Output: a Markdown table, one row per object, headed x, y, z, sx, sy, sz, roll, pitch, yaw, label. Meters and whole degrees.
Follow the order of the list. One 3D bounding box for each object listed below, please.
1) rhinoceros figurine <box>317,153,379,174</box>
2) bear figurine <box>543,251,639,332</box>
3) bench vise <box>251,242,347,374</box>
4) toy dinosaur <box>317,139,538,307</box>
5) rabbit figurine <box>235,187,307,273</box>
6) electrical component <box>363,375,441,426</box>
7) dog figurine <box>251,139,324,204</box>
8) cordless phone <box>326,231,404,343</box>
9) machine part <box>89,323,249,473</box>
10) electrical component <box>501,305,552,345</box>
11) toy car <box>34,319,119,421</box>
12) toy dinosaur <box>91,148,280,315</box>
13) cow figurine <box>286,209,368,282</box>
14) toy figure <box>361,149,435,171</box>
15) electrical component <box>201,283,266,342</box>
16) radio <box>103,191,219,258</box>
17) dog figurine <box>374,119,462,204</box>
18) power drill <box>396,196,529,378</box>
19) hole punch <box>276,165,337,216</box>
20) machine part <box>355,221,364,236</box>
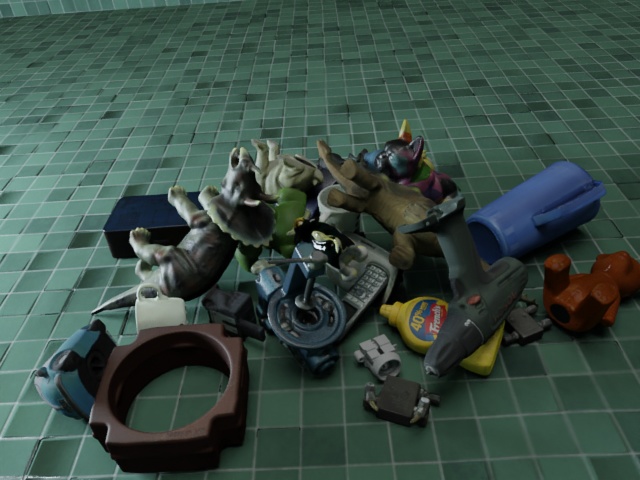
| x | y | z | sx | sy | sz | roll | pitch | yaw | label |
| --- | --- | --- | --- | --- | --- | --- | --- | --- | --- |
| 0.072 | -0.143 | 1.183 | 0.073 | 0.111 | 0.191 | -27 | 35 | -29 | rhinoceros figurine |
| 0.461 | 0.064 | 0.871 | 0.196 | 0.131 | 0.120 | -28 | 48 | -18 | bear figurine |
| -0.033 | 0.080 | 0.824 | 0.129 | 0.240 | 0.224 | -10 | 54 | -20 | bench vise |
| 0.171 | -0.027 | 0.926 | 0.472 | 0.105 | 0.198 | 43 | 26 | 15 | toy dinosaur |
| -0.119 | -0.017 | 1.043 | 0.170 | 0.121 | 0.159 | 9 | 59 | -3 | rabbit figurine |
| 0.113 | 0.227 | 0.762 | 0.102 | 0.045 | 0.078 | 16 | 44 | 23 | electrical component |
| -0.100 | -0.093 | 1.113 | 0.173 | 0.190 | 0.121 | 31 | 18 | 24 | dog figurine |
| 0.045 | 0.085 | 0.932 | 0.147 | 0.088 | 0.184 | 30 | 67 | 35 | cordless phone |
| -0.205 | 0.221 | 0.770 | 0.202 | 0.087 | 0.201 | -3 | 39 | -1 | machine part |
| 0.325 | 0.137 | 0.872 | 0.094 | 0.021 | 0.063 | -18 | 40 | -16 | electrical component |
| -0.369 | 0.197 | 0.807 | 0.103 | 0.109 | 0.162 | -19 | 29 | 8 | toy car |
| -0.221 | 0.025 | 0.940 | 0.192 | 0.131 | 0.404 | 38 | 94 | 29 | toy dinosaur |
| -0.004 | -0.002 | 0.915 | 0.168 | 0.098 | 0.068 | 32 | 86 | 42 | cow figurine |
| 0.170 | -0.157 | 1.215 | 0.180 | 0.082 | 0.089 | 14 | 53 | 15 | toy figure |
| -0.134 | 0.125 | 0.892 | 0.119 | 0.074 | 0.048 | 12 | 42 | 26 | electrical component |
| -0.316 | -0.036 | 1.118 | 0.230 | 0.073 | 0.131 | -4 | 37 | -1 | radio |
| 0.201 | -0.131 | 1.068 | 0.192 | 0.219 | 0.109 | -12 | 42 | -8 | dog figurine |
| 0.194 | 0.053 | 0.772 | 0.232 | 0.086 | 0.207 | -30 | 89 | -28 | power drill |
| -0.018 | -0.098 | 1.155 | 0.142 | 0.092 | 0.116 | 30 | 54 | 31 | hole punch |
| 0.052 | -0.025 | 1.093 | 0.084 | 0.039 | 0.139 | -1 | 40 | 13 | machine part |
